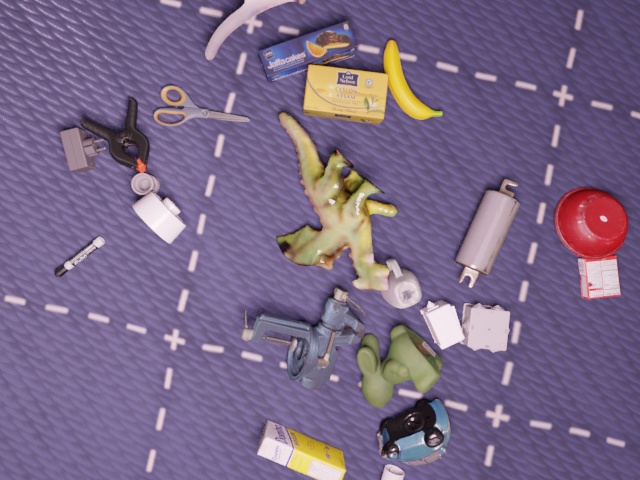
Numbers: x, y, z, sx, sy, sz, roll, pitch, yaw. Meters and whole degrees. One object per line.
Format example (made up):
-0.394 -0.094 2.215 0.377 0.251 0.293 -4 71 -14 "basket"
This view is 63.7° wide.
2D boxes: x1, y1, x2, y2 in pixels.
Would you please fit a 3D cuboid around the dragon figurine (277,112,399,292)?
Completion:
0.003 -0.054 1.069 0.413 0.242 0.122 41 6 11 "dragon figurine"

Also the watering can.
-0.125 -0.531 1.060 0.224 0.348 0.104 6 -1 -2 "watering can"
